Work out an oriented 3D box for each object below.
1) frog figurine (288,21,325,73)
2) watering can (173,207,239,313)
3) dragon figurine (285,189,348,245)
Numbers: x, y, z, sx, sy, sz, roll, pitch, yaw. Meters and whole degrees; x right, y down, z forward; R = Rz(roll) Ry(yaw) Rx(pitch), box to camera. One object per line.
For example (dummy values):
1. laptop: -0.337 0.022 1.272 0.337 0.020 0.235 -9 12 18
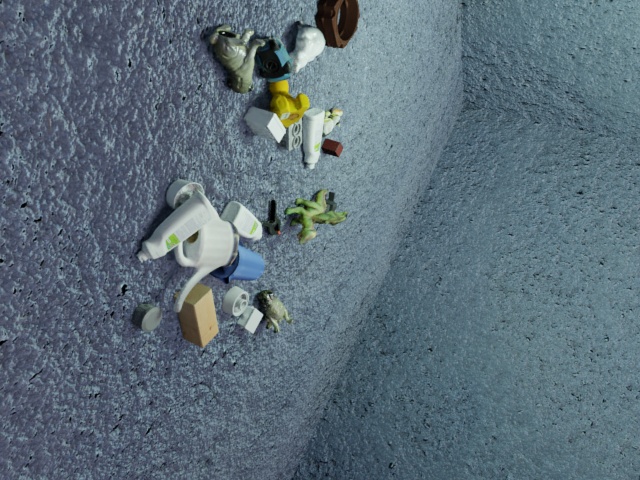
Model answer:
1. frog figurine: -0.051 -0.670 1.818 0.136 0.123 0.161 90 13 -77
2. watering can: -0.368 0.051 1.634 0.224 0.104 0.348 8 87 -50
3. dragon figurine: 0.007 -0.111 2.202 0.418 0.244 0.119 -44 140 -42
